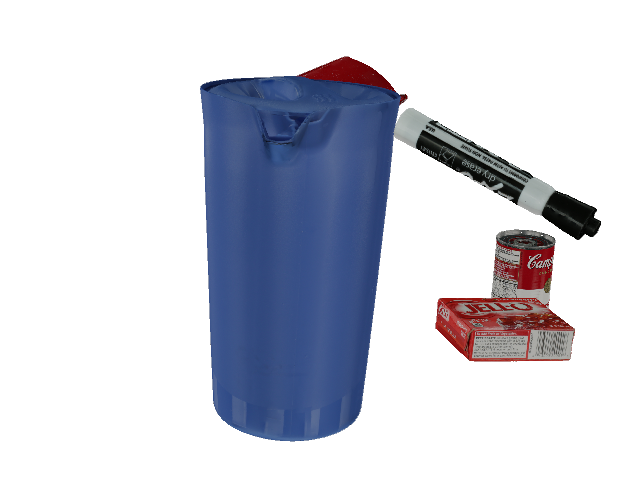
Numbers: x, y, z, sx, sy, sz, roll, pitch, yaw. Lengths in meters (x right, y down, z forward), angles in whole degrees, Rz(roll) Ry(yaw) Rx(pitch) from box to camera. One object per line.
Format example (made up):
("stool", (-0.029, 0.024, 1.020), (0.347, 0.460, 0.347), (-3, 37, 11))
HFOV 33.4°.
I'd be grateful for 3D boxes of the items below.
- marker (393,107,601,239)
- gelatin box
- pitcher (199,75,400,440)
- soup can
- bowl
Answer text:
("marker", (0.093, -0.035, 0.566), (0.121, 0.020, 0.020), (32, 12, 20))
("gelatin box", (0.145, 0.069, 0.846), (0.089, 0.030, 0.073), (1, 16, -14))
("pitcher", (-0.017, 0.006, 0.751), (0.148, 0.243, 0.145), (-10, 21, -37))
("soup can", (0.235, 0.045, 1.247), (0.068, 0.102, 0.068), (2, 17, -1))
("bowl", (-0.008, -0.119, 0.937), (0.162, 0.055, 0.162), (-22, 10, 4))
